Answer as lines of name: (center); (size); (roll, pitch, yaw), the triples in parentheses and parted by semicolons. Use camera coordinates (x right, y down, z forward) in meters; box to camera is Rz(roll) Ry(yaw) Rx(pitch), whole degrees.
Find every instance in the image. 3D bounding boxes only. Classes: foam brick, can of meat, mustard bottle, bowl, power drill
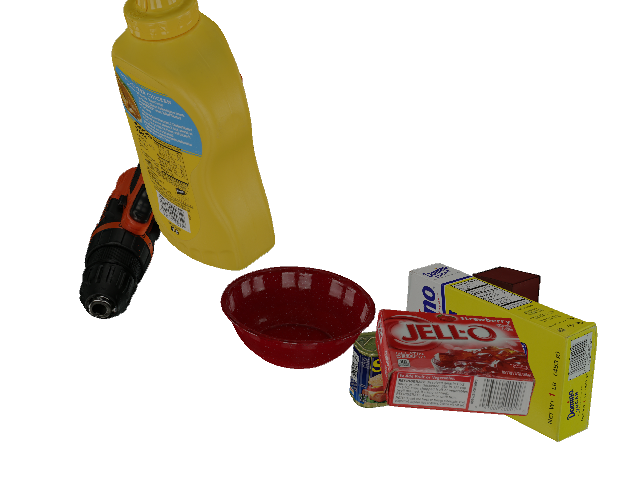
foam brick: (0.190, 0.072, 1.103); (0.053, 0.078, 0.051); (14, 19, 43)
can of meat: (0.090, 0.168, 1.402); (0.102, 0.084, 0.057); (-4, 25, -19)
mustard bottle: (-0.080, -0.075, 0.634); (0.058, 0.191, 0.096); (-35, 48, -26)
bowl: (-0.024, 0.088, 1.122); (0.162, 0.055, 0.162); (3, 26, -2)
power drill: (-0.132, -0.048, 0.850); (0.057, 0.188, 0.184); (26, 32, -16)

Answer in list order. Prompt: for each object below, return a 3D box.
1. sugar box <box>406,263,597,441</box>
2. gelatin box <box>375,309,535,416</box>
sugar box: (0.144, 0.088, 0.888); (0.048, 0.093, 0.176); (-14, 23, -39)
gelatin box: (0.081, 0.074, 0.662); (0.089, 0.030, 0.073); (5, 25, -4)
